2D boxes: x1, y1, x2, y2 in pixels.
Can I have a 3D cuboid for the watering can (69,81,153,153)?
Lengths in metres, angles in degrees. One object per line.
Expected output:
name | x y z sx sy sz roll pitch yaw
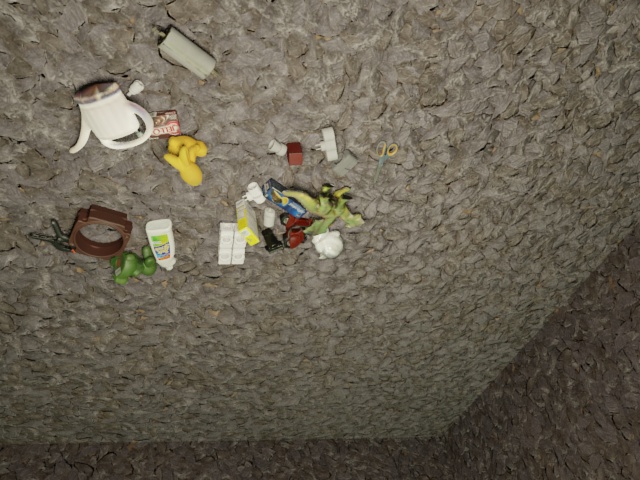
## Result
watering can | -0.705 -0.384 1.648 0.347 0.106 0.219 -8 126 16

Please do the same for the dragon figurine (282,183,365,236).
dragon figurine | 0.006 -0.103 2.055 0.411 0.125 0.237 1 128 -27

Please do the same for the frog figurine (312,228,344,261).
frog figurine | 0.032 0.000 2.195 0.139 0.124 0.156 -37 130 -26
